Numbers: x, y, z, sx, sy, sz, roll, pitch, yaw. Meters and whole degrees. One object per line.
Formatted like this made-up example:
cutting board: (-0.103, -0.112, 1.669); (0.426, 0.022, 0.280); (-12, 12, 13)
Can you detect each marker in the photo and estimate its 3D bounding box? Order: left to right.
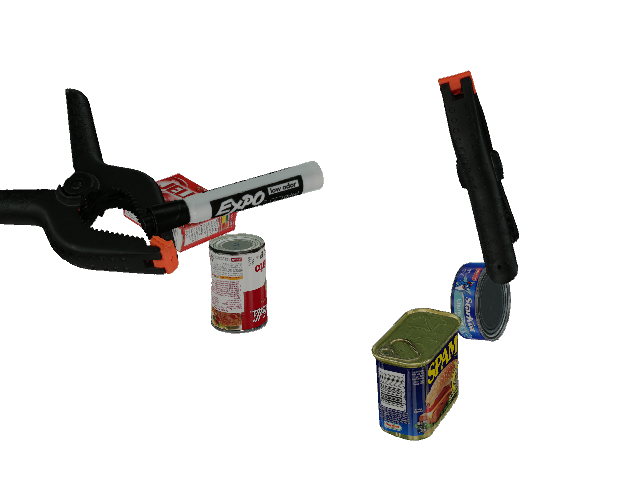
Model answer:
marker: (-0.054, -0.026, 0.662); (0.120, 0.020, 0.020); (-17, 7, -25)

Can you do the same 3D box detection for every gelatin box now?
gelatin box: (-0.138, -0.029, 1.042); (0.089, 0.030, 0.073); (30, 36, 32)

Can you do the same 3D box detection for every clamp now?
clamp: (-0.185, -0.041, 0.839); (0.210, 0.164, 0.036); (24, -33, 23)
clamp: (0.132, -0.049, 0.873); (0.039, 0.171, 0.120); (-19, 21, 10)

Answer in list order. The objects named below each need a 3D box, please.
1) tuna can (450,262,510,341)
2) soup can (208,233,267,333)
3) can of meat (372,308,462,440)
tuna can: (0.175, 0.066, 1.163); (0.034, 0.086, 0.086); (1, 0, 34)
soup can: (-0.098, 0.049, 1.261); (0.068, 0.102, 0.068); (0, 19, 0)
can of meat: (0.091, 0.123, 0.988); (0.058, 0.084, 0.101); (10, 27, 28)
